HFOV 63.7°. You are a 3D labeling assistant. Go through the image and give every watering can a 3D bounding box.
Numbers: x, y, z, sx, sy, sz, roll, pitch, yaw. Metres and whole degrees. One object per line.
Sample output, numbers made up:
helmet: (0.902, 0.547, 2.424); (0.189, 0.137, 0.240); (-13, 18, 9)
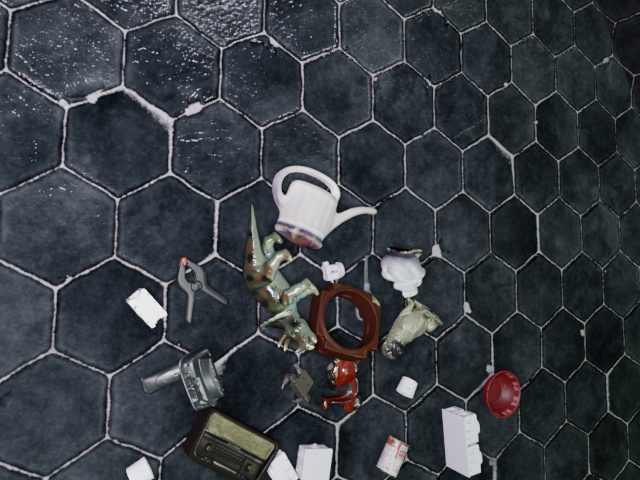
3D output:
watering can: (0.005, -0.076, 1.502); (0.345, 0.103, 0.227); (26, 75, -23)

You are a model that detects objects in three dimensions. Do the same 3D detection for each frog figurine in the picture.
frog figurine: (0.261, 0.108, 1.620); (0.137, 0.123, 0.159); (0, 96, 5)
